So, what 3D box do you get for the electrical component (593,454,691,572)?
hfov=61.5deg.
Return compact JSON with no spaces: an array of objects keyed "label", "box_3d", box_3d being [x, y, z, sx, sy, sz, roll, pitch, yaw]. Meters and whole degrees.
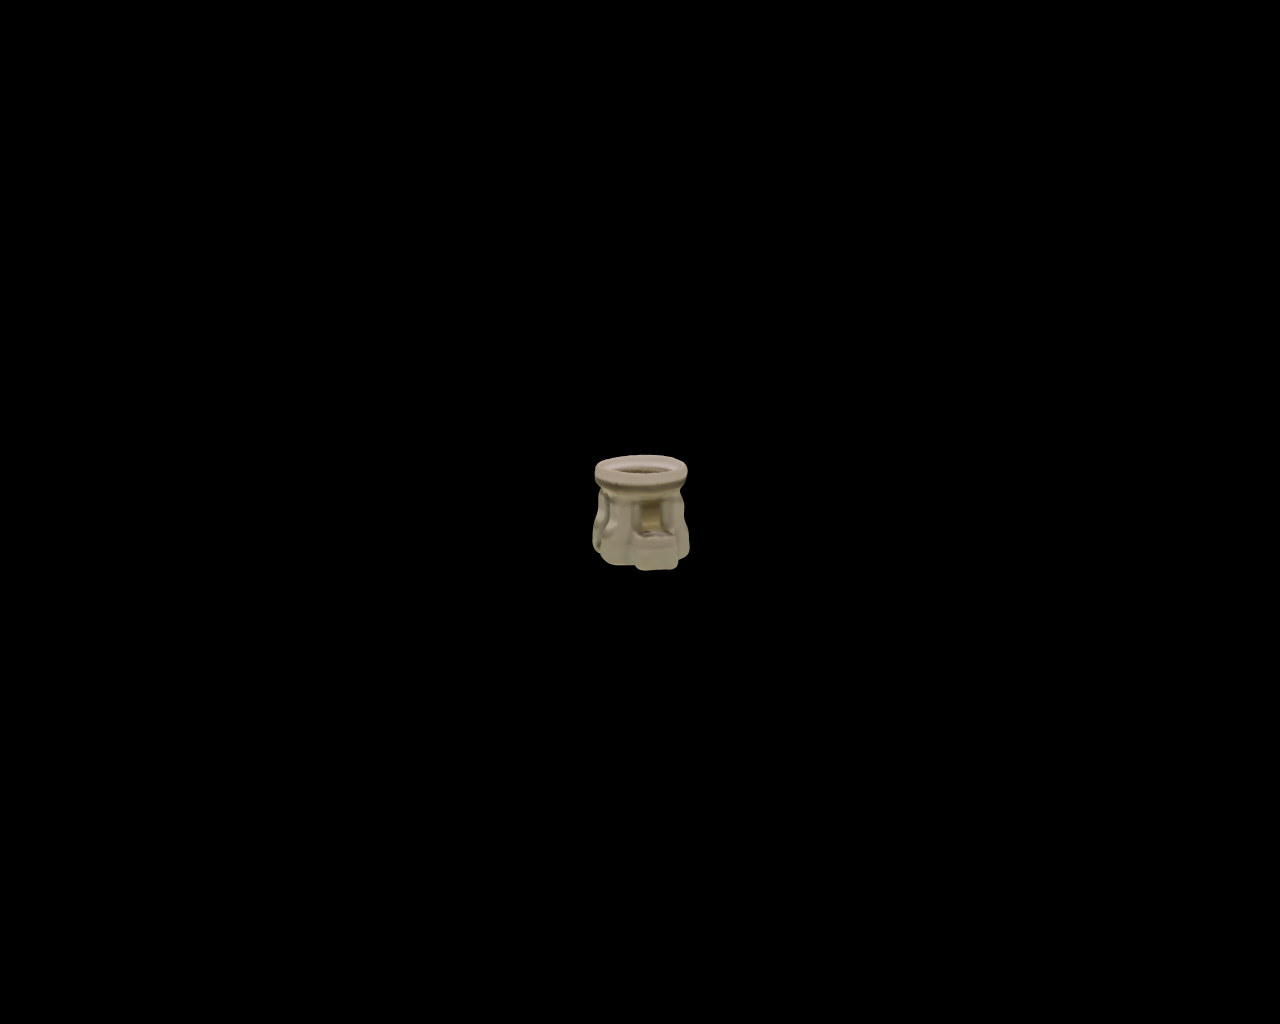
[{"label":"electrical component","box_3d":[0.001,-0.003,0.650,0.058,0.057,0.078,-4,15,-15]}]
